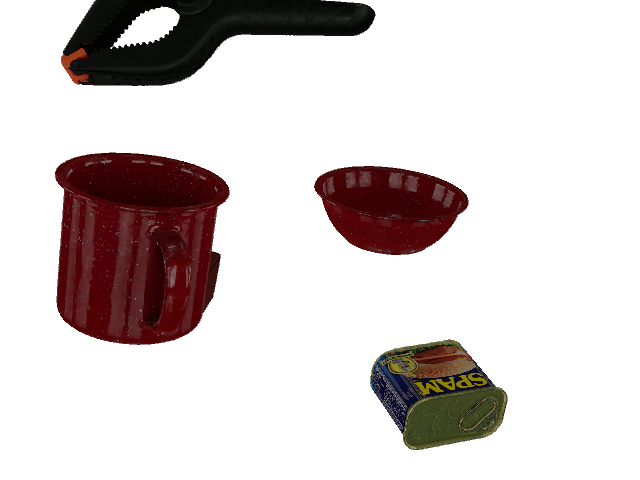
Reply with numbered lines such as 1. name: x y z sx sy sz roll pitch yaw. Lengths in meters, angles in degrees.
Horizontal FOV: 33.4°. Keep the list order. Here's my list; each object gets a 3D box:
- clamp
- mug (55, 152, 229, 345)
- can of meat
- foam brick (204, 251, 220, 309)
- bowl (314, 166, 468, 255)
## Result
1. clamp: -0.078 -0.161 0.740 0.210 0.165 0.036 -36 -19 -7
2. mug: -0.095 0.009 0.575 0.093 0.081 0.117 -3 23 -30
3. can of meat: 0.106 0.139 0.985 0.102 0.057 0.084 -6 31 -21
4. foam brick: -0.141 0.034 1.003 0.078 0.051 0.053 19 33 7
5. bowl: 0.072 -0.027 1.119 0.162 0.055 0.162 5 22 -2
